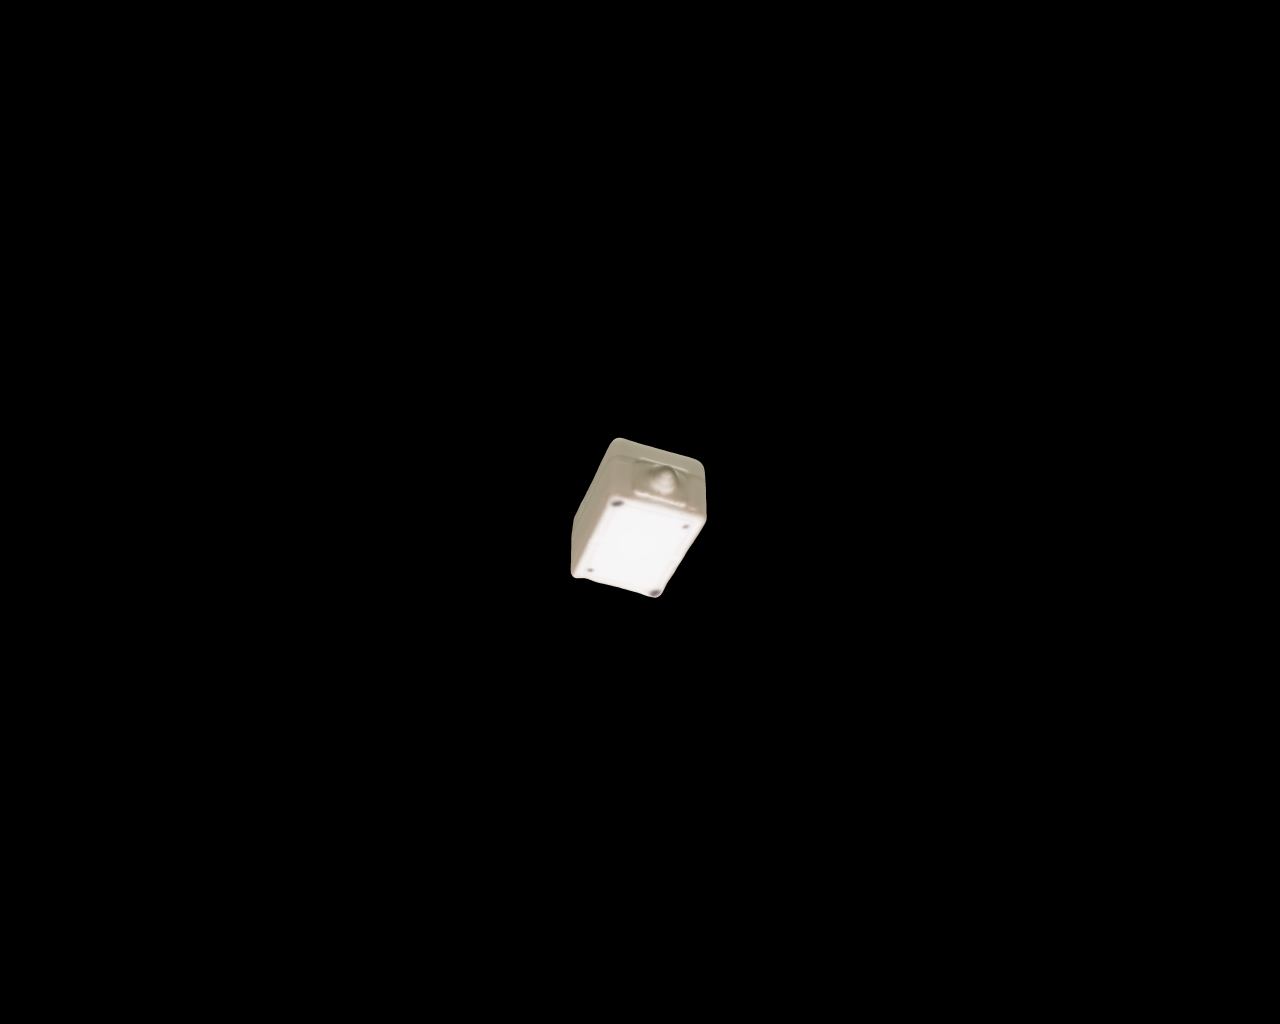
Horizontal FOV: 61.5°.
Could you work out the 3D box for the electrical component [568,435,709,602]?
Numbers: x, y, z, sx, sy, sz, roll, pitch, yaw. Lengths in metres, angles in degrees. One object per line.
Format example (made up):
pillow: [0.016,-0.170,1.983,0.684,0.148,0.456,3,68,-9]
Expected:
electrical component: [0.001,-0.003,0.650,0.062,0.061,0.096,15,-46,-15]
